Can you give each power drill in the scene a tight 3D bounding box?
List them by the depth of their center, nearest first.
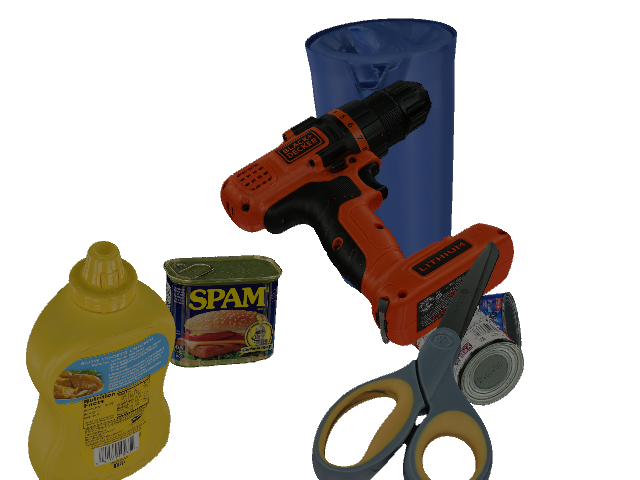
[{"bbox_3d":[0.048,-0.027,0.762,0.184,0.057,0.188,-33,54,-17],"label":"power drill"}]

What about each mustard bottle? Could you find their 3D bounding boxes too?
[{"bbox_3d":[-0.141,0.079,0.690,0.096,0.192,0.058,-17,47,-29],"label":"mustard bottle"}]

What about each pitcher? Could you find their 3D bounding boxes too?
[{"bbox_3d":[0.065,-0.081,0.994,0.149,0.243,0.145,-21,30,-29],"label":"pitcher"}]

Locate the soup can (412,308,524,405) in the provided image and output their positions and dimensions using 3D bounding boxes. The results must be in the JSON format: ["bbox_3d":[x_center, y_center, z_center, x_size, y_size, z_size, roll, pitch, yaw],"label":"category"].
[{"bbox_3d":[0.129,0.094,0.966,0.068,0.068,0.102,0,25,-27],"label":"soup can"}]

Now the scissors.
[{"bbox_3d":[0.077,0.070,0.566,0.096,0.016,0.201,28,48,30],"label":"scissors"}]

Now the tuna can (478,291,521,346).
[{"bbox_3d":[0.216,0.106,1.287,0.034,0.086,0.086,-8,-3,21],"label":"tuna can"}]

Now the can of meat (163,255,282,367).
[{"bbox_3d":[-0.088,0.063,0.949,0.102,0.084,0.057,-2,19,-19],"label":"can of meat"}]
